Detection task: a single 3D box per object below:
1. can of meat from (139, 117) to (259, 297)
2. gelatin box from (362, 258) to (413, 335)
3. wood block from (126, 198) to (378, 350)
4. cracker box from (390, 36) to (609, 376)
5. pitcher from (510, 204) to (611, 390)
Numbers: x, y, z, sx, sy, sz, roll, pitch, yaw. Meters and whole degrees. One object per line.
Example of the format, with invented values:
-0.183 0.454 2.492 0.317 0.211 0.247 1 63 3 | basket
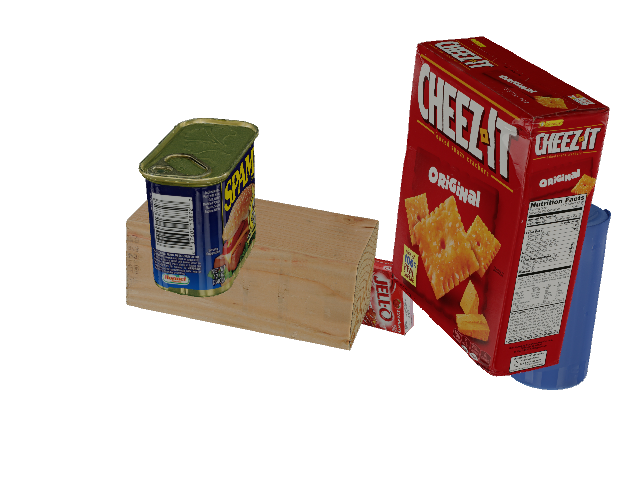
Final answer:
-0.076 -0.023 0.695 0.057 0.084 0.102 6 27 11 | can of meat
0.078 0.068 1.335 0.073 0.089 0.030 13 31 30 | gelatin box
-0.061 0.021 0.954 0.206 0.090 0.090 10 27 11 | wood block
0.126 -0.028 0.820 0.072 0.214 0.164 -10 31 -23 | cracker box
0.293 0.070 1.395 0.149 0.243 0.144 5 21 14 | pitcher
